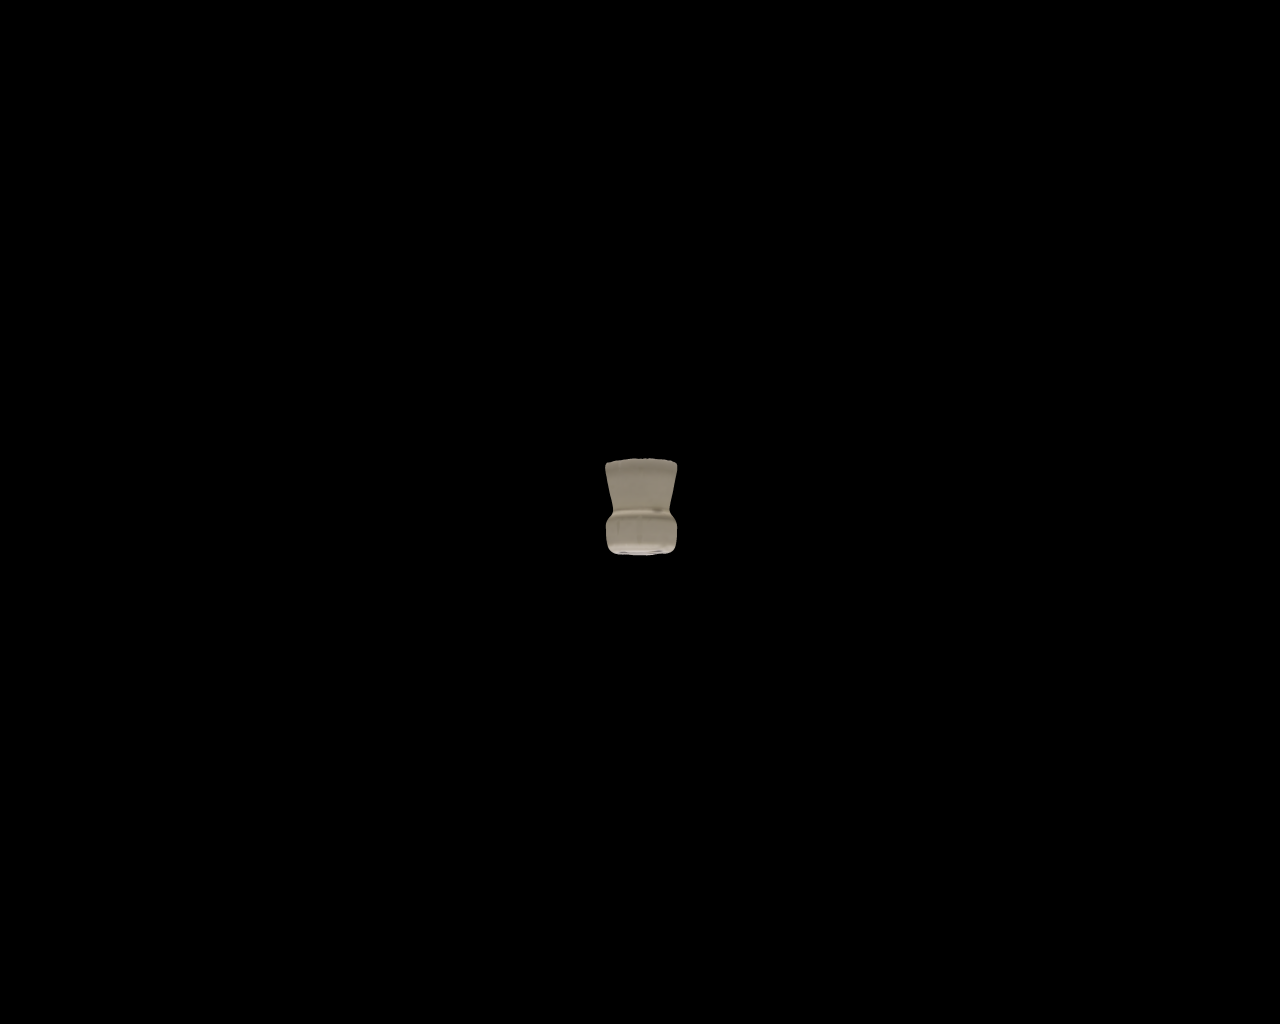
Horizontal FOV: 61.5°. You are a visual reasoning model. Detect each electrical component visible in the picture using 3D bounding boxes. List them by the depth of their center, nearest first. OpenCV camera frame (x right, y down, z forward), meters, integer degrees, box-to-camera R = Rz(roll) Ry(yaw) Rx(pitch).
[{"bbox_3d":[0.001,-0.003,0.650,0.045,0.055,0.045,0,-6,0],"label":"electrical component"}]
